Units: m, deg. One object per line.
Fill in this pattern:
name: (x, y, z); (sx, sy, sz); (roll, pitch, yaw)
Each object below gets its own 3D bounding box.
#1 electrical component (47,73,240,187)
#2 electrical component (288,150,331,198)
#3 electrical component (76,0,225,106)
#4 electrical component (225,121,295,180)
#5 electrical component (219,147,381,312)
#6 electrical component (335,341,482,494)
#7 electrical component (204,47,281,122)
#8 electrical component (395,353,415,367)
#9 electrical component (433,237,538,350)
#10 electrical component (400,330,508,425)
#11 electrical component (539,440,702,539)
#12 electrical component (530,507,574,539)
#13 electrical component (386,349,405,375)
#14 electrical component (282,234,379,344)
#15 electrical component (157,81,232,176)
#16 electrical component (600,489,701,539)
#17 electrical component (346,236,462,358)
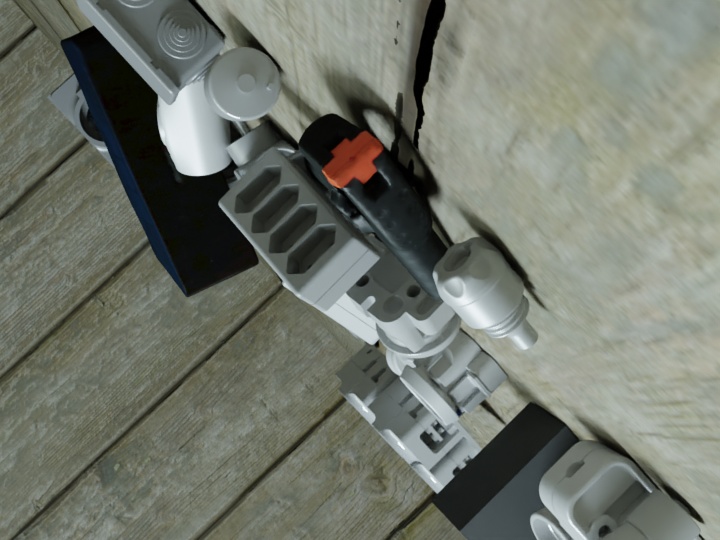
electrical component: (-0.188, -0.127, 1.013); (0.186, 0.105, 0.060); (48, 174, -19)
electrical component: (-0.023, -0.046, 0.696); (0.044, 0.044, 0.065); (44, 179, 27)
electrical component: (-0.134, -0.157, 0.688); (0.099, 0.048, 0.100); (48, 174, -11)
electrical component: (-0.073, -0.082, 0.788); (0.079, 0.044, 0.077); (56, 173, -10)
electrical component: (-0.028, -0.018, 0.631); (0.083, 0.047, 0.076); (48, -174, 28)
electrical component: (0.050, 0.155, 1.102); (0.105, 0.060, 0.186); (49, 174, -25)
electrical component: (-0.070, -0.106, 0.620); (0.040, 0.040, 0.078); (48, 175, -14)
electrical component: (0.050, 0.062, 0.900); (0.043, 0.043, 0.062); (45, 175, 13)
electrical component: (0.064, 0.015, 0.510); (0.061, 0.035, 0.035); (47, 175, -27)
electrical component: (0.068, 0.081, 0.824); (0.058, 0.057, 0.078); (49, 174, -30)
electrical component: (0.161, 0.156, 0.675); (0.095, 0.054, 0.059); (48, 174, -11)
electrical component: (0.156, 0.168, 0.741); (0.044, 0.065, 0.044); (46, 156, 28)
electrical component: (0.051, 0.082, 1.031); (0.045, 0.045, 0.055); (47, 174, -3)
electrical component: (0.000, 0.000, 0.787); (0.083, 0.047, 0.075); (34, 138, -6)
electrical component: (-0.121, -0.123, 0.804); (0.079, 0.044, 0.077); (-84, -10, -53)
electrical component: (0.164, 0.159, 0.621); (0.044, 0.065, 0.044); (46, 174, 6)
electrical component: (0.030, 0.019, 0.667); (0.078, 0.058, 0.057); (37, 168, 38)
